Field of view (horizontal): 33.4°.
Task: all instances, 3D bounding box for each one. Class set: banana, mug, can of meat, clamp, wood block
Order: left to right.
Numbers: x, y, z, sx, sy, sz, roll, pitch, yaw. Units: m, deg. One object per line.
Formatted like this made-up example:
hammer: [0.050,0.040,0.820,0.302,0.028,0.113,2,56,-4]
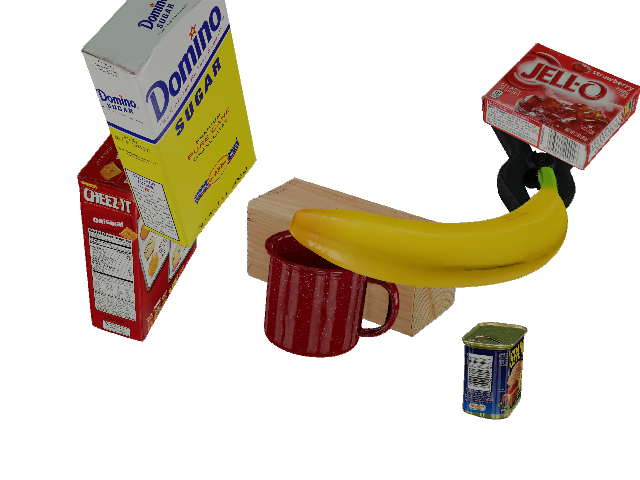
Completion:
mug: [0.008,0.046,0.882,0.117,0.081,0.093,11,21,12]
wood block: [0.031,0.014,1.109,0.206,0.091,0.090,19,32,30]
banana: [0.078,-0.001,0.617,0.197,0.037,0.070,-9,42,-32]
can of meat: [0.191,0.143,1.177,0.057,0.084,0.102,5,10,22]
clamp: [0.217,-0.079,1.108,0.120,0.039,0.171,16,45,17]

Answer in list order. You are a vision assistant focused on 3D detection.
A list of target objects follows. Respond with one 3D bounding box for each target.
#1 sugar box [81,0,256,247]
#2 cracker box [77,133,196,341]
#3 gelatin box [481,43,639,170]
sugar box: [-0.091,-0.084,0.692,0.048,0.093,0.176,25,-29,18]
cracker box: [-0.190,-0.026,1.138,0.072,0.214,0.164,14,43,9]
gelatin box: [0.174,-0.100,0.777,0.089,0.030,0.073,31,60,27]
